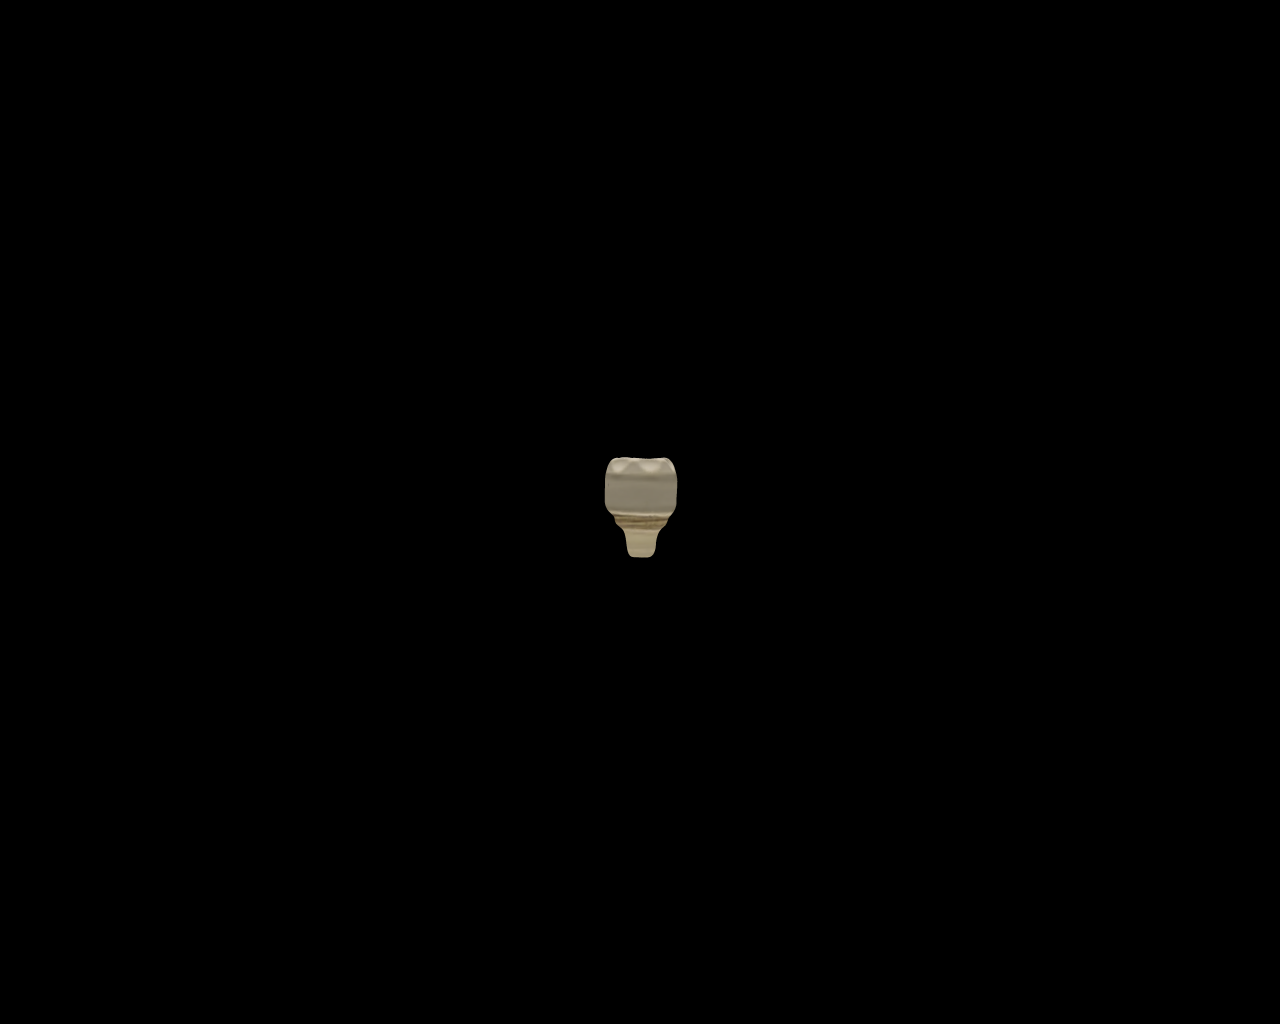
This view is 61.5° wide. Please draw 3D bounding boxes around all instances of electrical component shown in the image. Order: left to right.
[{"bbox_3d":[0.001,-0.003,0.650,0.043,0.062,0.043,0,3,0],"label":"electrical component"}]
